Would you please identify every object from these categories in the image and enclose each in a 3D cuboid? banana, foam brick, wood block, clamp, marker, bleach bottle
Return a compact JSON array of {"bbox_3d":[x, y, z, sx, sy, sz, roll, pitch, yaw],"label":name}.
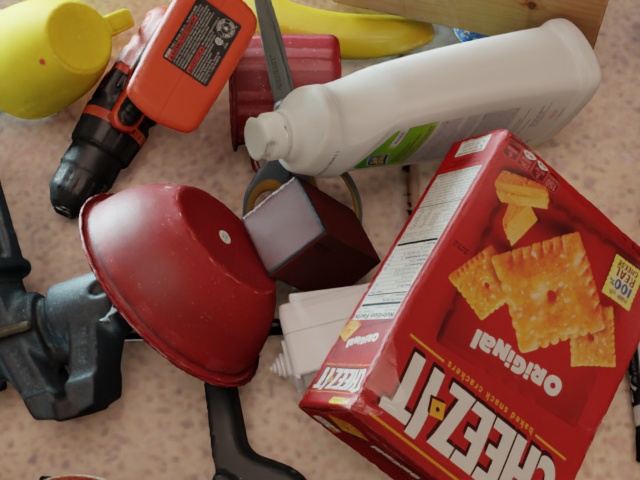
[{"bbox_3d":[-0.009,-0.181,0.861,0.198,0.037,0.069,23,68,14],"label":"banana"},{"bbox_3d":[-0.005,0.001,0.733,0.053,0.078,0.051,-38,57,15],"label":"foam brick"},{"bbox_3d":[0.117,-0.217,0.801,0.206,0.091,0.090,15,67,10],"label":"wood block"},{"bbox_3d":[-0.075,0.174,0.700,0.164,0.036,0.210,-39,69,-7],"label":"clamp"},{"bbox_3d":[0.219,0.096,0.725,0.020,0.020,0.121,0,65,4],"label":"marker"},{"bbox_3d":[0.068,-0.092,0.731,0.250,0.103,0.068,-12,66,-30],"label":"bleach bottle"}]

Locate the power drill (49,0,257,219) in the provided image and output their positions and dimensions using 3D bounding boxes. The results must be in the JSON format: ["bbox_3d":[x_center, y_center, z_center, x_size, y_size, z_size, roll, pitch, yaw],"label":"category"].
[{"bbox_3d":[-0.125,-0.102,0.760,0.057,0.188,0.184,31,75,-21],"label":"power drill"}]

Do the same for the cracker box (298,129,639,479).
[{"bbox_3d":[0.112,0.062,0.679,0.164,0.072,0.213,39,68,-18],"label":"cracker box"}]

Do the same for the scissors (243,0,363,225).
[{"bbox_3d":[-0.037,-0.076,0.761,0.096,0.016,0.201,-25,108,12],"label":"scissors"}]

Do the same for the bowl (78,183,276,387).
[{"bbox_3d":[-0.080,0.016,0.703,0.055,0.161,0.162,-41,66,17],"label":"bowl"}]

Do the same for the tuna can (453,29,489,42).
[{"bbox_3d":[0.149,-0.187,0.855,0.086,0.034,0.086,-2,65,3],"label":"tuna can"}]

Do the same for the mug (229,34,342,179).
[{"bbox_3d":[-0.025,-0.102,0.803,0.081,0.093,0.117,-1,87,-2],"label":"mug"}]

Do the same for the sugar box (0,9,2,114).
[{"bbox_3d":[-0.328,-0.160,0.871,0.176,0.048,0.093,22,68,10],"label":"sugar box"}]
